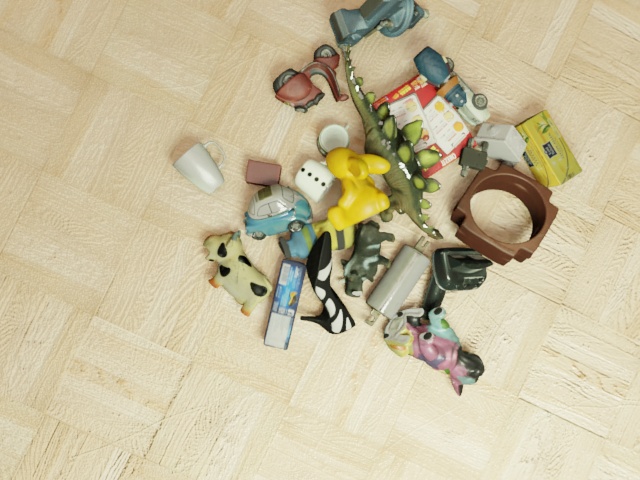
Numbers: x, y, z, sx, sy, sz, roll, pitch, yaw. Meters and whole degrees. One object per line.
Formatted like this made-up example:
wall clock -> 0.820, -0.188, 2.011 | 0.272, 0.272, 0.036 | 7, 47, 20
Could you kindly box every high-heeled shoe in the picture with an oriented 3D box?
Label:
high-heeled shoe -> 0.040, 0.103, 1.215 | 0.145, 0.086, 0.248 | 6, 112, -21

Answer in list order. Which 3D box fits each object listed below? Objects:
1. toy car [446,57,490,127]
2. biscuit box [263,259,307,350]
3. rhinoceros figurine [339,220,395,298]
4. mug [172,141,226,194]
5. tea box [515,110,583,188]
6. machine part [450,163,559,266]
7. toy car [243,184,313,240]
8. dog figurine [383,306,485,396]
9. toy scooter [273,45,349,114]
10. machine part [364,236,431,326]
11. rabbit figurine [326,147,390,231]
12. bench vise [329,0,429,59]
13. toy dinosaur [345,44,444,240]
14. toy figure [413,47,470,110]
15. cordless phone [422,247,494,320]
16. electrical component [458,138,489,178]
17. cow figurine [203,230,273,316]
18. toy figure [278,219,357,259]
toy car -> 0.322, -0.353, 1.268 | 0.056, 0.073, 0.201 | -45, 93, -4
biscuit box -> -0.081, 0.146, 1.244 | 0.059, 0.063, 0.202 | 13, 88, -3
rhinoceros figurine -> 0.102, 0.047, 1.226 | 0.112, 0.073, 0.190 | -15, 130, -39
mug -> -0.261, -0.166, 1.228 | 0.109, 0.081, 0.107 | -41, 104, -8
tea box -> 0.530, -0.212, 1.271 | 0.068, 0.098, 0.169 | -33, 91, -4
machine part -> 0.421, -0.058, 1.239 | 0.201, 0.087, 0.201 | 33, 73, 10
toy car -> -0.104, -0.073, 1.208 | 0.162, 0.109, 0.102 | -15, 130, 2
dog figurine -> 0.271, 0.265, 1.250 | 0.219, 0.192, 0.108 | 54, 47, -26
toy scooter -> -0.010, -0.355, 1.246 | 0.184, 0.075, 0.135 | -38, 93, -8
machine part -> 0.183, 0.098, 1.256 | 0.079, 0.079, 0.243 | 34, 87, -4
rabbit figurine -> 0.070, -0.125, 1.154 | 0.122, 0.162, 0.173 | -20, 83, -32
bench vise -> 0.148, -0.500, 1.224 | 0.240, 0.223, 0.129 | -18, 74, -36
toy dinosaur -> 0.154, -0.193, 1.187 | 0.105, 0.199, 0.471 | -42, 101, -37
toy figure -> 0.275, -0.361, 1.203 | 0.154, 0.064, 0.058 | 48, 43, -9
cordless phone -> 0.315, 0.111, 1.270 | 0.146, 0.089, 0.184 | 1, 116, -33
electrical component -> 0.351, -0.183, 1.224 | 0.063, 0.021, 0.094 | 16, 82, -4
cow figurine -> -0.190, 0.063, 1.226 | 0.195, 0.085, 0.127 | 44, 93, -1
toy figure -> -0.003, -0.003, 1.242 | 0.180, 0.082, 0.089 | -22, 99, -8
